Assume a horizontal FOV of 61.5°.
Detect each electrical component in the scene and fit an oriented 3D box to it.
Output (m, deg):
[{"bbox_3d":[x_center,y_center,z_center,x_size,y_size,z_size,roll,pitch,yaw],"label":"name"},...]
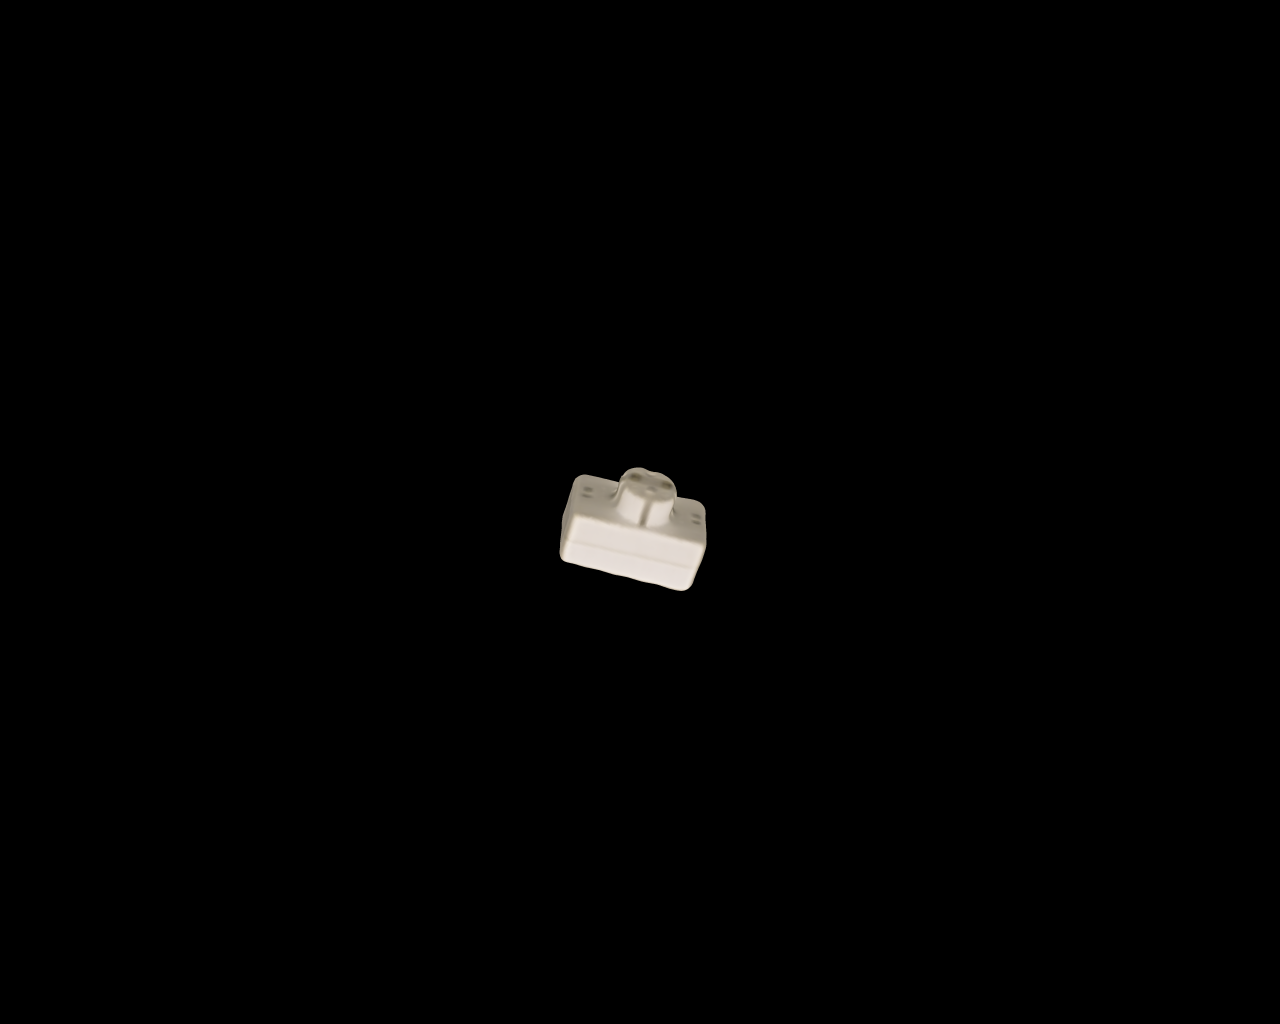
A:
[{"bbox_3d":[0.001,-0.003,0.650,0.083,0.075,0.047,14,33,-9],"label":"electrical component"}]
